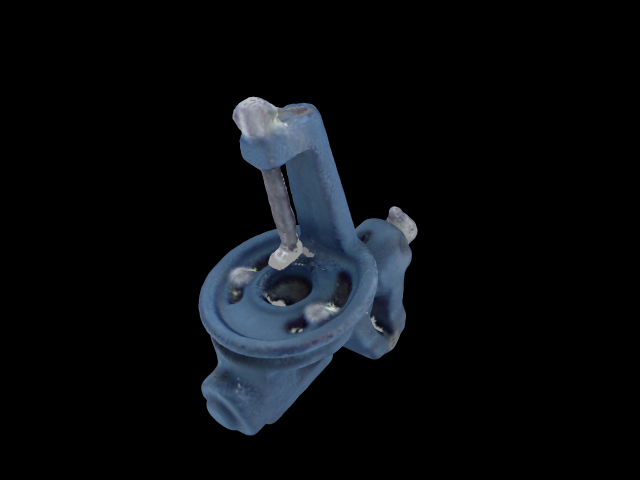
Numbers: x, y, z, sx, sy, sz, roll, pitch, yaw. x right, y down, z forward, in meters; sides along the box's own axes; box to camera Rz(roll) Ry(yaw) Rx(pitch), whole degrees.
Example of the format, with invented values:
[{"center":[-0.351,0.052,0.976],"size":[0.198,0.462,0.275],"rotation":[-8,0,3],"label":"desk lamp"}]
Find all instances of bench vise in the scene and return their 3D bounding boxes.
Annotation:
[{"center":[-0.007,-0.001,0.404],"size":[0.121,0.220,0.208],"rotation":[10,28,21],"label":"bench vise"}]
